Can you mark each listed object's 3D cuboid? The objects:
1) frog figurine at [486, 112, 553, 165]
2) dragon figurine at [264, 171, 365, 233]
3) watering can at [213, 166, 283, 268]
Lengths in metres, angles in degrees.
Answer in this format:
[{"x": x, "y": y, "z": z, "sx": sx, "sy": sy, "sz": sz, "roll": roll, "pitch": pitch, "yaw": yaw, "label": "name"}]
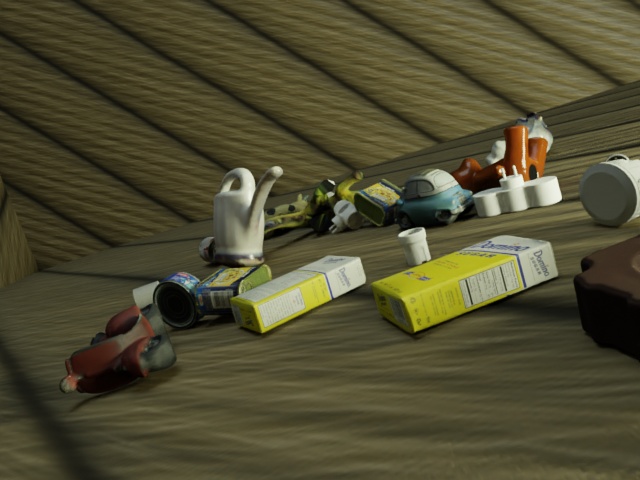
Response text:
[{"x": 0.519, "y": -0.237, "z": 1.341, "sx": 0.159, "sy": 0.121, "sz": 0.138, "roll": -54, "pitch": 22, "yaw": 0, "label": "frog figurine"}, {"x": 0.004, "y": -0.068, "z": 1.352, "sx": 0.411, "sy": 0.123, "sz": 0.240, "roll": -18, "pitch": -8, "yaw": -9, "label": "dragon figurine"}, {"x": -0.161, "y": -0.046, "z": 1.100, "sx": 0.104, "sy": 0.224, "sz": 0.347, "roll": -2, "pitch": 1, "yaw": -28, "label": "watering can"}]
